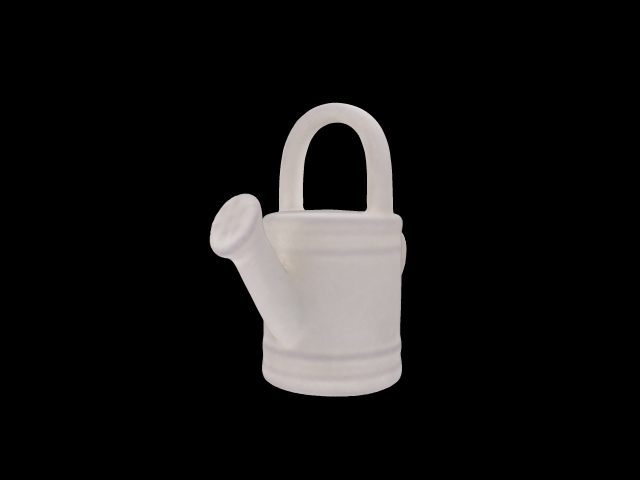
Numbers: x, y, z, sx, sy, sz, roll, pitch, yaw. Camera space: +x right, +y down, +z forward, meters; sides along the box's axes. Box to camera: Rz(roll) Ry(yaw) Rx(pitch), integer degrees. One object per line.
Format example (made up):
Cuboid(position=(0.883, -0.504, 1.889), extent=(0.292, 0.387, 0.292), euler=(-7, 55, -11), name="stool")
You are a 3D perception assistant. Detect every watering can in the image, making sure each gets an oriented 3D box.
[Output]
Cuboid(position=(0.005, 0.002, 0.399), extent=(0.100, 0.194, 0.173), euler=(1, 4, 21), name="watering can")
